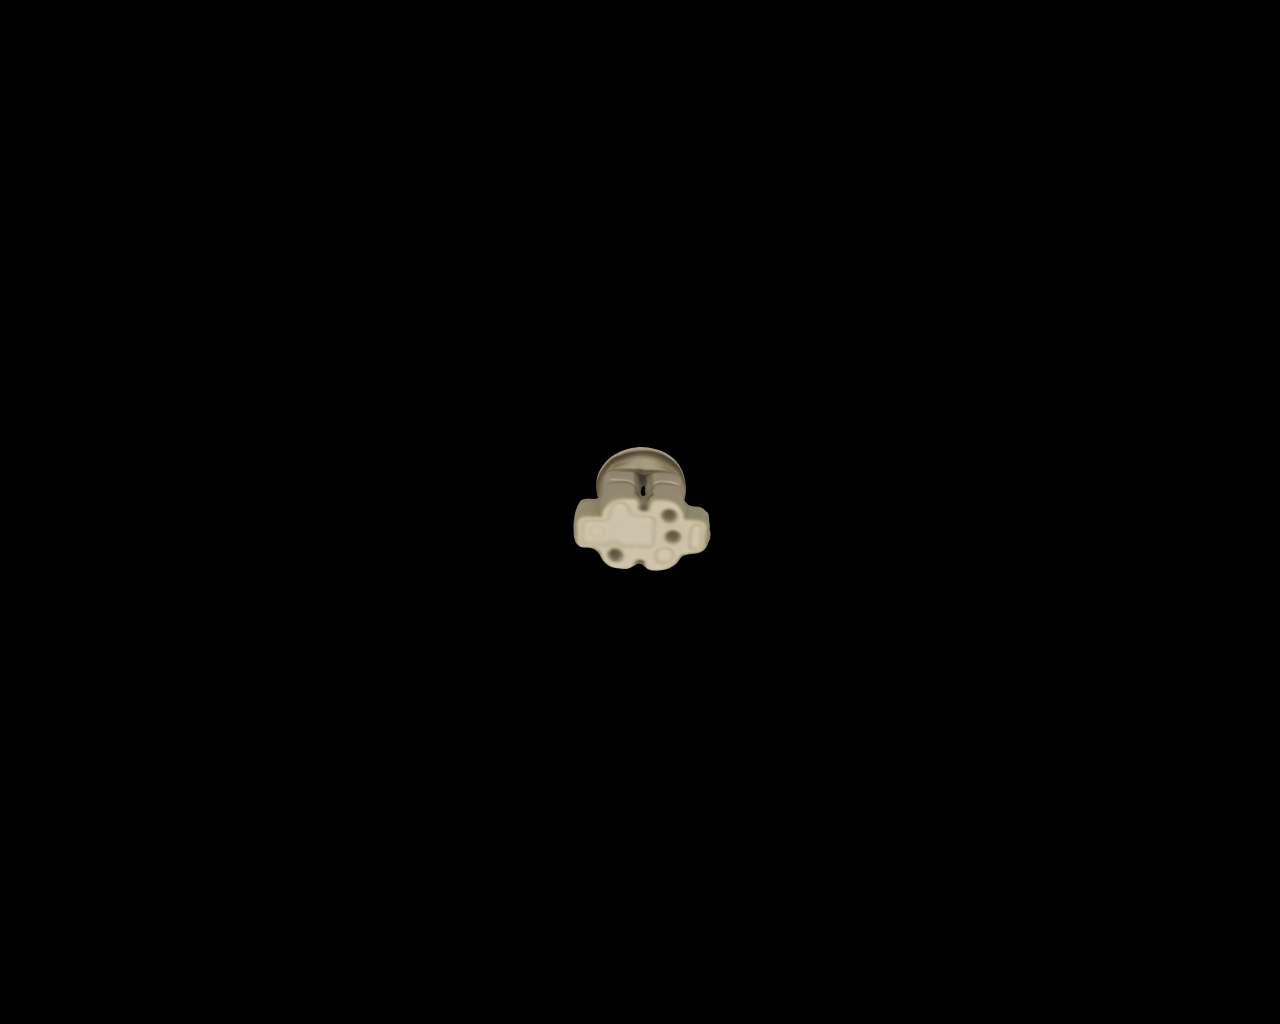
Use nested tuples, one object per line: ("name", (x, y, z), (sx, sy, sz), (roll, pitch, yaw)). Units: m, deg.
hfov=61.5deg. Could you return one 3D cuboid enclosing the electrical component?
("electrical component", (0.001, -0.003, 0.650), (0.078, 0.057, 0.057), (3, 35, -2))
